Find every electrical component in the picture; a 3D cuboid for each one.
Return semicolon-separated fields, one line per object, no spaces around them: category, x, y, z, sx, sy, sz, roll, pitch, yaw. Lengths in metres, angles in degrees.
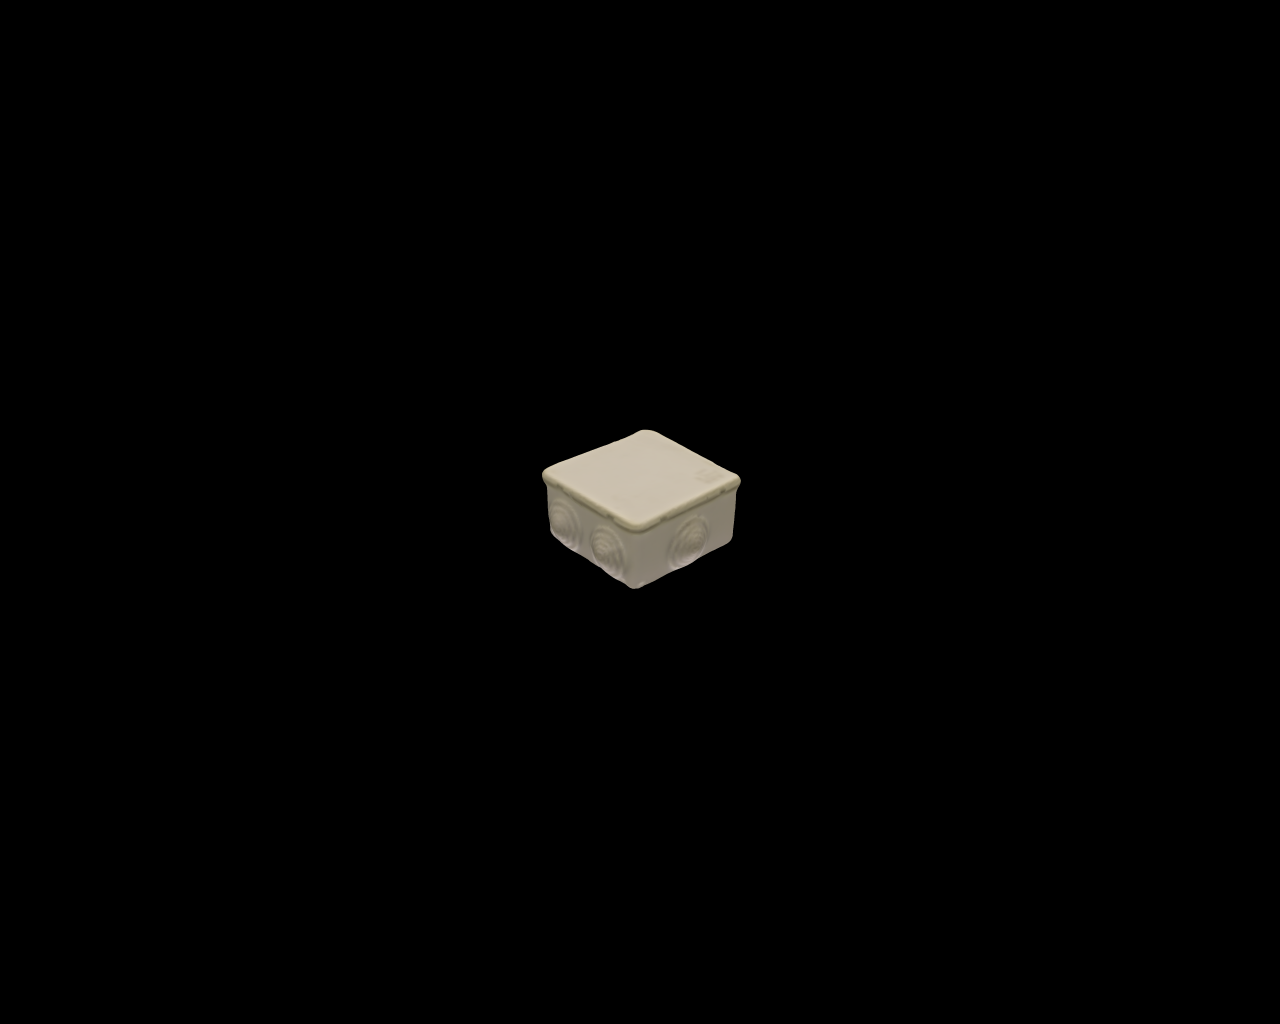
electrical component;0.001;-0.003;0.650;0.100;0.048;0.100;-24;39;-34
